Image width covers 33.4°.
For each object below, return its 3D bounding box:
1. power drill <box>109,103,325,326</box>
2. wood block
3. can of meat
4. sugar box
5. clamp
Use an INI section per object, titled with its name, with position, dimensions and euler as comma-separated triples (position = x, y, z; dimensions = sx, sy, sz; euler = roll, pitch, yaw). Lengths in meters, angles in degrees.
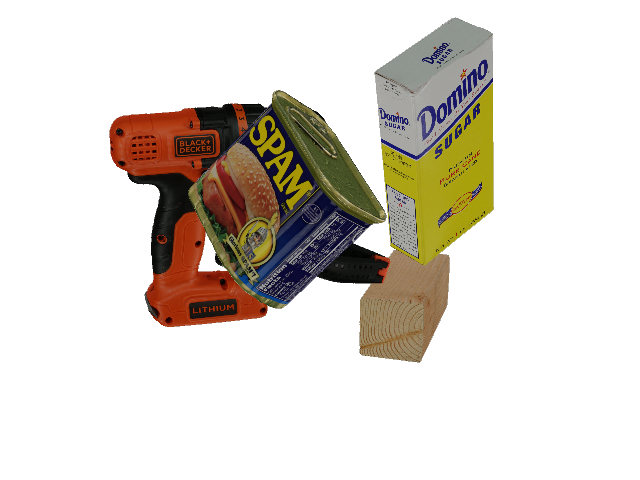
[power drill]
position = -0.084, -0.025, 0.917
dimensions = 0.184, 0.188, 0.057
euler = -5, 19, -14
[wood block]
position = 0.126, 0.091, 1.556
dimensions = 0.091, 0.090, 0.205
euler = 6, 20, 15
[can of meat]
position = -0.023, -0.023, 0.628
dimensions = 0.084, 0.102, 0.057
euler = -44, -40, 18
[sugar box]
position = 0.093, -0.074, 0.837
dimensions = 0.093, 0.176, 0.048
euler = -38, 52, -27
[clamp]
position = -0.025, 0.013, 1.164
dimensions = 0.210, 0.036, 0.164
euler = 16, 18, -6
